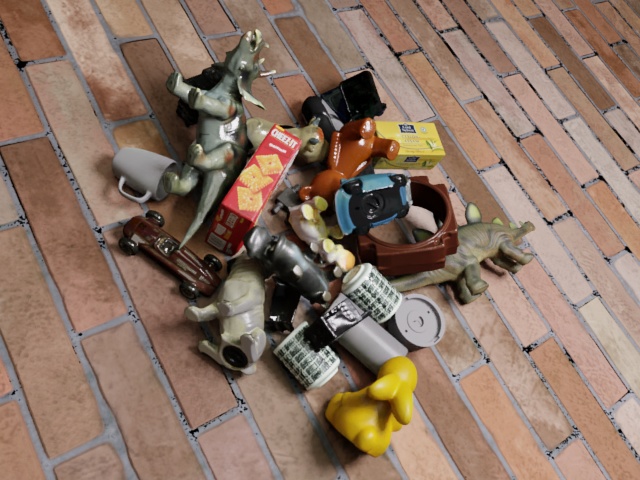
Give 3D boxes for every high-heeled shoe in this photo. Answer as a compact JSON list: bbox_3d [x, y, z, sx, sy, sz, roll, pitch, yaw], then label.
[{"bbox_3d":[0.045,-0.223,1.239,0.248,0.086,0.145,51,16,-16],"label":"high-heeled shoe"}]

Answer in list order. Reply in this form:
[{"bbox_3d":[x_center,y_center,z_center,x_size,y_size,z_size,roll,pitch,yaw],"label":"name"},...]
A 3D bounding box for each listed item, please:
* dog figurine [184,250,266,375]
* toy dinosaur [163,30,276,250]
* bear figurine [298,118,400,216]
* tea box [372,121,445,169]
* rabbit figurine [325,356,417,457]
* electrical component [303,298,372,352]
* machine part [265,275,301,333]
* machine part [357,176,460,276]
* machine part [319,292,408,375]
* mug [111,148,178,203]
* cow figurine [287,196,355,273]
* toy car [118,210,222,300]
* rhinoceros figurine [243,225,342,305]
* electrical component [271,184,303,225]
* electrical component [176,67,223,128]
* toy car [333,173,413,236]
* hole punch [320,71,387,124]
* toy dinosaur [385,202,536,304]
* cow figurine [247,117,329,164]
[{"bbox_3d":[-0.127,0.122,0.964,0.190,0.121,0.172,-50,132,-54],"label":"dog figurine"},{"bbox_3d":[-0.188,-0.186,1.015,0.192,0.131,0.404,1,99,-47],"label":"toy dinosaur"},{"bbox_3d":[0.053,-0.144,1.103,0.120,0.132,0.196,35,80,-35],"label":"bear figurine"},{"bbox_3d":[0.200,-0.224,1.279,0.170,0.068,0.098,-5,66,-22],"label":"tea box"},{"bbox_3d":[0.101,0.267,0.911,0.122,0.162,0.173,39,76,10],"label":"rabbit figurine"},{"bbox_3d":[0.037,0.139,0.934,0.119,0.075,0.048,-30,78,-37],"label":"electrical component"},{"bbox_3d":[-0.059,0.107,1.013,0.084,0.039,0.139,14,61,7],"label":"machine part"},{"bbox_3d":[0.172,-0.033,1.099,0.202,0.087,0.201,-9,51,7],"label":"machine part"},{"bbox_3d":[0.078,0.180,1.013,0.243,0.079,0.079,40,57,4],"label":"machine part"},{"bbox_3d":[-0.342,-0.121,1.016,0.107,0.080,0.109,24,63,5],"label":"mug"},{"bbox_3d":[-0.003,-0.001,1.075,0.068,0.098,0.167,-42,108,-36],"label":"cow figurine"},{"bbox_3d":[-0.268,0.026,0.977,0.202,0.053,0.089,37,54,2],"label":"toy car"},{"bbox_3d":[-0.050,0.041,0.939,0.190,0.112,0.073,40,63,-27],"label":"rhinoceros figurine"},{"bbox_3d":[-0.059,-0.076,1.128,0.063,0.021,0.094,39,56,1],"label":"electrical component"},{"bbox_3d":[-0.229,-0.306,1.129,0.134,0.115,0.058,-32,80,-29],"label":"electrical component"},{"bbox_3d":[0.092,-0.082,1.038,0.162,0.103,0.109,-20,115,-14],"label":"toy car"},{"bbox_3d":[0.077,-0.329,1.288,0.142,0.092,0.115,-34,109,-34],"label":"hole punch"},{"bbox_3d":[0.292,0.037,1.161,0.471,0.105,0.199,-24,66,-24],"label":"toy dinosaur"},{"bbox_3d":[-0.073,-0.210,1.132,0.195,0.127,0.085,12,63,-12],"label":"cow figurine"}]
